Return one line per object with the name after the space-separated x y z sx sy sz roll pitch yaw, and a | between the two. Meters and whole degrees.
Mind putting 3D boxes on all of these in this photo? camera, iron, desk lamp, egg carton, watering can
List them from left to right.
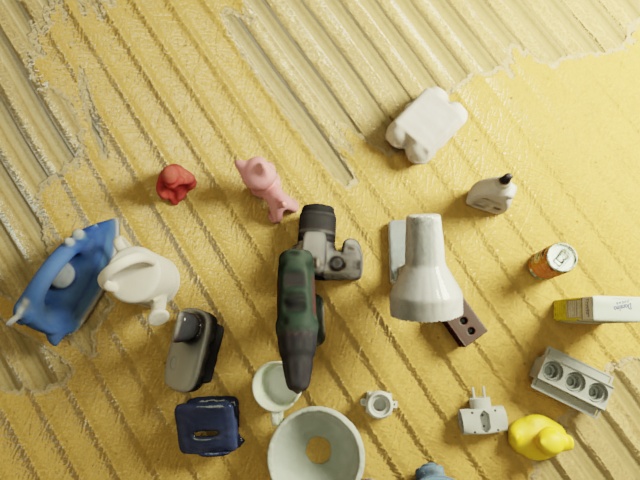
-0.463 0.057 1.037 0.118 0.141 0.258 28 82 7 | iron
-0.315 0.067 1.003 0.172 0.194 0.101 35 83 8 | watering can
0.010 0.004 1.050 0.143 0.101 0.137 2 80 3 | camera
0.170 0.044 0.979 0.118 0.213 0.203 -3 79 2 | desk lamp
0.203 -0.221 1.100 0.107 0.069 0.150 42 84 9 | egg carton

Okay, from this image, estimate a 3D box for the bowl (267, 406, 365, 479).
-0.005 0.373 0.995 0.167 0.075 0.167 0 79 2 | bowl

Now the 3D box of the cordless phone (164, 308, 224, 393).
-0.235 0.188 0.982 0.094 0.185 0.148 8 80 4 | cordless phone

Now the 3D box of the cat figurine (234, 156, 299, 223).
-0.099 -0.103 1.065 0.067 0.118 0.127 -37 80 -4 | cat figurine

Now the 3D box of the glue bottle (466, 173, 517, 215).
0.314 -0.088 1.019 0.078 0.173 0.037 20 81 6 | glue bottle

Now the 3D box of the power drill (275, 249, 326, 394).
-0.032 0.137 0.972 0.075 0.208 0.230 -4 79 2 | power drill

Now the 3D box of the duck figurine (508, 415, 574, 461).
0.381 0.343 0.980 0.104 0.086 0.077 3 80 3 | duck figurine

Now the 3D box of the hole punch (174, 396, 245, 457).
-0.193 0.328 1.002 0.108 0.091 0.101 -4 79 2 | hole punch

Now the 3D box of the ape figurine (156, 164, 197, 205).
-0.278 -0.114 1.087 0.078 0.092 0.076 -7 79 1 | ape figurine

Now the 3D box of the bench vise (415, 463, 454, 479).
0.207 0.472 0.895 0.121 0.220 0.207 -25 79 -2 | bench vise
